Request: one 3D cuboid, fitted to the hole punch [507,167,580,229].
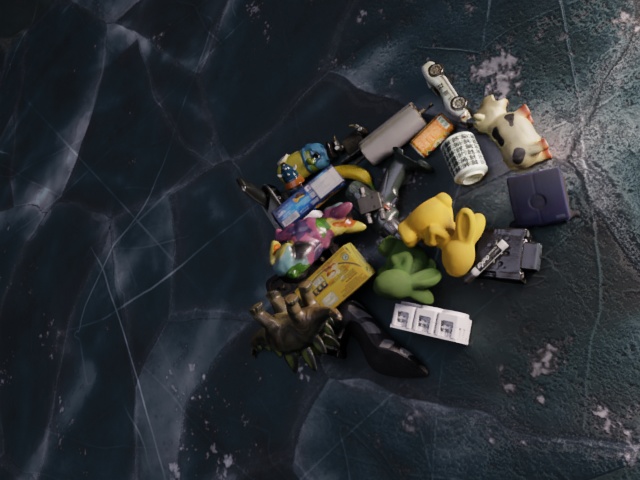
[{"bbox_3d":[0.457,-0.087,1.122,0.142,0.092,0.115,-11,75,26],"label":"hole punch"}]

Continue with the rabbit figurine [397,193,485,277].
[{"bbox_3d":[0.282,-0.006,1.167,0.162,0.122,0.173,-40,60,25],"label":"rabbit figurine"}]

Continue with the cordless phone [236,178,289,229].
[{"bbox_3d":[-0.143,-0.098,1.446,0.089,0.184,0.147,-40,59,12],"label":"cordless phone"}]

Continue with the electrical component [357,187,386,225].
[{"bbox_3d":[0.123,-0.086,1.281,0.063,0.021,0.094,-20,74,24],"label":"electrical component"}]

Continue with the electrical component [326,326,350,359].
[{"bbox_3d":[0.012,0.247,1.333,0.119,0.047,0.075,4,78,33],"label":"electrical component"}]

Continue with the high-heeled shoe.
[{"bbox_3d":[0.147,0.227,1.263,0.249,0.145,0.086,25,126,9],"label":"high-heeled shoe"}]

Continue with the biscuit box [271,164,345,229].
[{"bbox_3d":[-0.029,-0.105,1.381,0.203,0.063,0.059,-39,83,0],"label":"biscuit box"}]

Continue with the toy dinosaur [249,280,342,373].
[{"bbox_3d":[-0.077,0.214,1.266,0.471,0.105,0.198,-20,102,55],"label":"toy dinosaur"}]

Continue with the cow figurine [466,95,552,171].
[{"bbox_3d":[0.413,-0.240,1.197,0.127,0.085,0.195,-27,65,17],"label":"cow figurine"}]

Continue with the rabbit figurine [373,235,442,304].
[{"bbox_3d":[0.184,0.088,1.194,0.159,0.170,0.121,21,122,18],"label":"rabbit figurine"}]

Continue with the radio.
[{"bbox_3d":[-0.024,0.108,1.378,0.229,0.073,0.131,-34,62,18],"label":"radio"}]

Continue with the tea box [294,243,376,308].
[{"bbox_3d":[0.035,0.097,1.261,0.169,0.068,0.098,-42,82,17],"label":"tea box"}]

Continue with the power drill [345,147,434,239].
[{"bbox_3d":[0.188,-0.107,1.307,0.232,0.086,0.207,37,105,25],"label":"power drill"}]

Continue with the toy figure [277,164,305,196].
[{"bbox_3d":[-0.062,-0.133,1.442,0.154,0.064,0.058,63,160,-9],"label":"toy figure"}]

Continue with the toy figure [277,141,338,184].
[{"bbox_3d":[-0.038,-0.211,1.474,0.180,0.082,0.089,-16,66,26],"label":"toy figure"}]

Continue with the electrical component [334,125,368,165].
[{"bbox_3d":[0.083,-0.258,1.430,0.102,0.045,0.078,-31,61,22],"label":"electrical component"}]

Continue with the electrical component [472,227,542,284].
[{"bbox_3d":[0.399,0.032,1.143,0.134,0.058,0.115,3,80,33],"label":"electrical component"}]

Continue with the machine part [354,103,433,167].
[{"bbox_3d":[0.183,-0.263,1.350,0.243,0.079,0.079,-38,60,18],"label":"machine part"}]

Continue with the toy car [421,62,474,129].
[{"bbox_3d":[0.308,-0.349,1.295,0.056,0.073,0.202,-32,62,17],"label":"toy car"}]

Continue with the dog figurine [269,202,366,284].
[{"bbox_3d":[-0.003,-0.004,1.276,0.219,0.108,0.192,-25,28,21],"label":"dog figurine"}]
